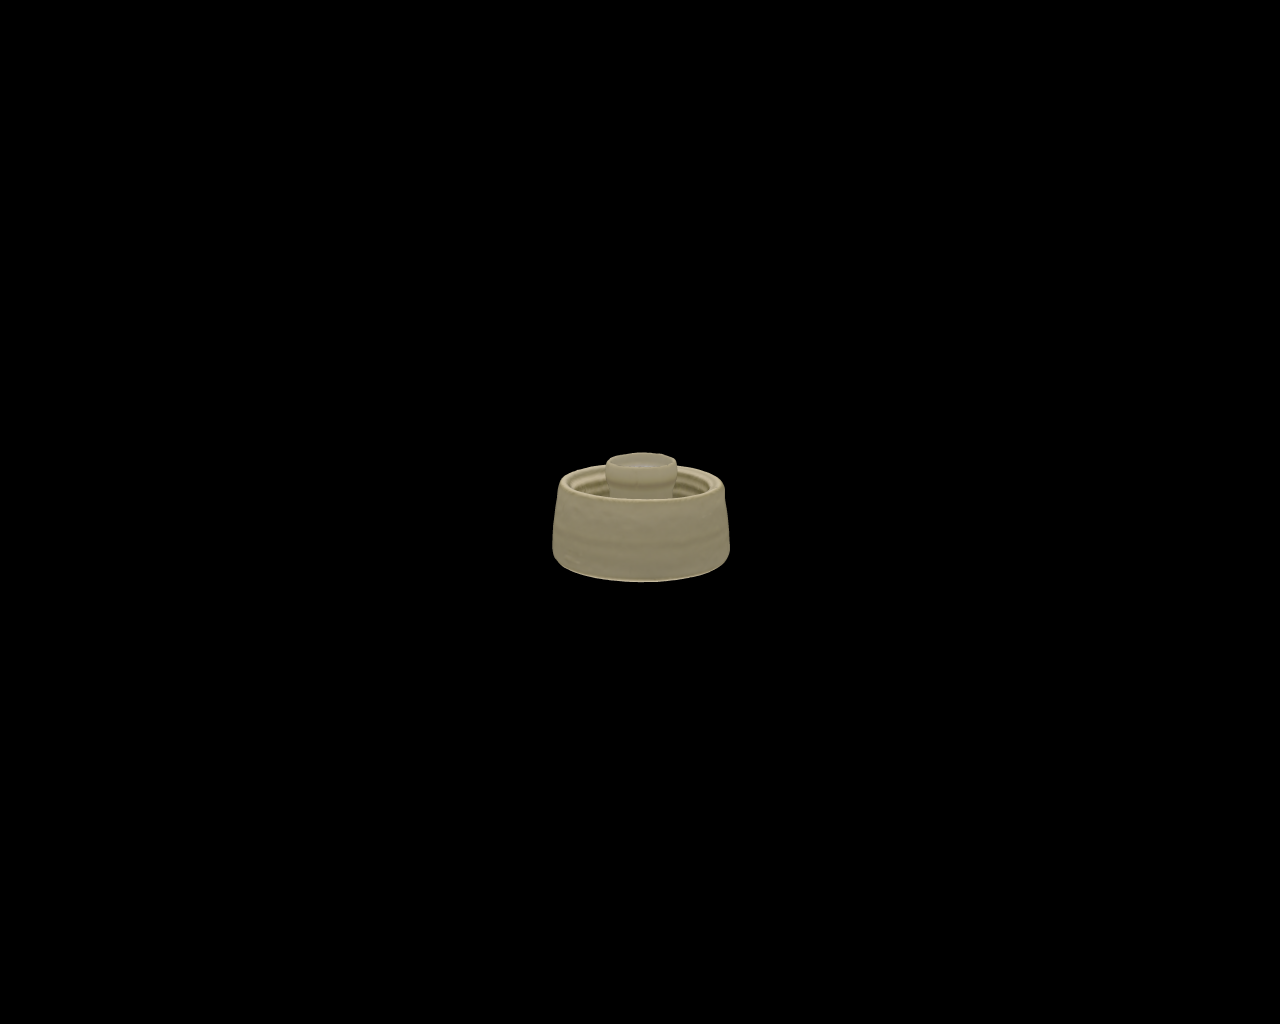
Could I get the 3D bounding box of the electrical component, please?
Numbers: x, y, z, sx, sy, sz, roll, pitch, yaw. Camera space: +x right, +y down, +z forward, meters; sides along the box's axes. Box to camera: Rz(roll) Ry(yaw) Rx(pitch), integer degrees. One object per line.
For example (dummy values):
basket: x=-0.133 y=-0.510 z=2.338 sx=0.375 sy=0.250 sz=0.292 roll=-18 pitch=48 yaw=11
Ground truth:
electrical component: x=0.001 y=-0.003 z=0.650 sx=0.108 sy=0.060 sz=0.108 roll=0 pitch=15 yaw=0
